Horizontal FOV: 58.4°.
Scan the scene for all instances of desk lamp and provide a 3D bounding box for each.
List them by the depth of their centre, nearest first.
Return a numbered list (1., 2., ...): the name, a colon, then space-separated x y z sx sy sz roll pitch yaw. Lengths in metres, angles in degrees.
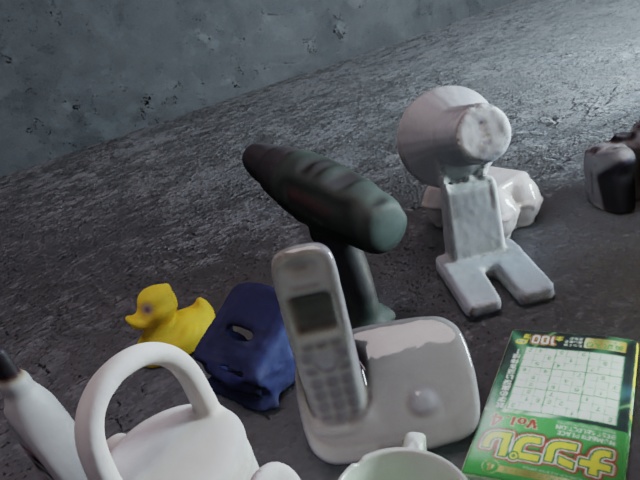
1. desk lamp: 0.170 -0.059 0.641 0.118 0.214 0.203 -16 25 0

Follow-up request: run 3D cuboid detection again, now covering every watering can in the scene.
1. watering can: -0.084 0.153 0.370 0.172 0.194 0.101 -8 26 16

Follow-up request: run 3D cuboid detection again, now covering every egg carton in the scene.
1. egg carton: 0.216 -0.053 0.772 0.107 0.069 0.149 -30 28 -27

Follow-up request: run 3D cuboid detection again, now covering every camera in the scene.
1. camera: 0.417 -0.091 0.695 0.143 0.101 0.136 -16 25 0

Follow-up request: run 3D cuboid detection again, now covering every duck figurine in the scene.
1. duck figurine: -0.182 0.091 0.688 0.105 0.086 0.077 -29 28 -26

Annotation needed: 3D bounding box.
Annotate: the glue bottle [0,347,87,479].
1. glue bottle: -0.227 0.157 0.472 0.077 0.173 0.037 5 32 37

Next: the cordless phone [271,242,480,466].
1. cordless phone: 0.042 0.081 0.457 0.147 0.185 0.094 -14 25 4

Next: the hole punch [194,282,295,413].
1. hole punch: -0.070 0.106 0.585 0.108 0.091 0.101 8 34 42

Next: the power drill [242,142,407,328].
1. power drill: 0.006 0.002 0.616 0.076 0.209 0.228 -31 28 -29
